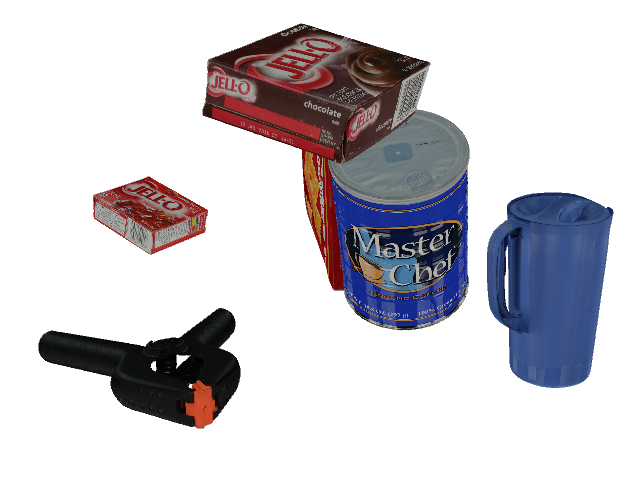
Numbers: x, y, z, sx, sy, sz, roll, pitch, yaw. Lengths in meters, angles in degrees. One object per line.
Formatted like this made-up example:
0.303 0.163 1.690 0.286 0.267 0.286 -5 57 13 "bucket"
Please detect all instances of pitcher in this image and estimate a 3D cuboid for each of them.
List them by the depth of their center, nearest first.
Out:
0.298 0.067 1.398 0.149 0.243 0.144 5 21 15 "pitcher"

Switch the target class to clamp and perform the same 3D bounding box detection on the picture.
-0.110 0.092 0.817 0.164 0.036 0.210 -9 14 -28 "clamp"

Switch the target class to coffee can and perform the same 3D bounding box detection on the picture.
0.063 -0.015 0.820 0.103 0.140 0.103 -4 44 4 "coffee can"

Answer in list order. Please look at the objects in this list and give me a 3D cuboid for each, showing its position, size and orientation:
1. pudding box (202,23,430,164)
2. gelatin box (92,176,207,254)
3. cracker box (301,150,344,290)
0.000 -0.087 0.610 0.090 0.039 0.113 22 27 19 "pudding box"
-0.167 -0.027 1.047 0.089 0.030 0.073 30 35 31 "gelatin box"
0.025 -0.060 1.173 0.072 0.164 0.214 -5 21 -5 "cracker box"
